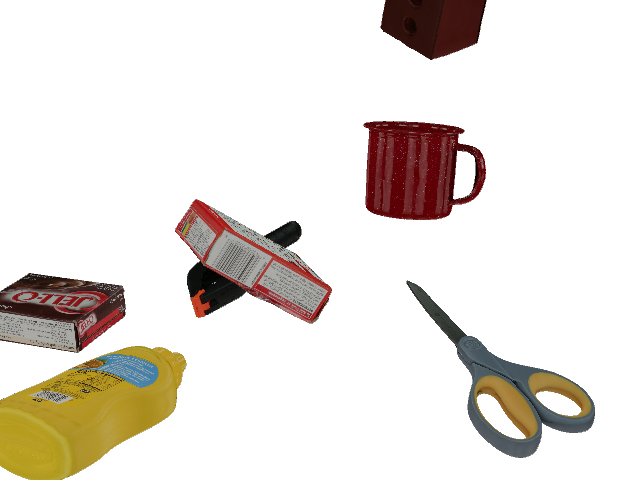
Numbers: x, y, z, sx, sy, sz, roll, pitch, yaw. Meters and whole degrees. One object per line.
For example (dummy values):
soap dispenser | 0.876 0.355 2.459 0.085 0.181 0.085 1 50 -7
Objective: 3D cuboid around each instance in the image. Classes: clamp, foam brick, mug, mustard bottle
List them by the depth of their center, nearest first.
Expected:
foam brick | 0.081 -0.174 0.735 0.051 0.078 0.053 -28 52 -35
mustard bottle | -0.173 0.128 0.860 0.096 0.058 0.191 6 17 30
mug | 0.095 -0.064 0.986 0.117 0.081 0.093 7 12 21
clamp | -0.094 0.025 1.242 0.120 0.039 0.171 -7 36 23

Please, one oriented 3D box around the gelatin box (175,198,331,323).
gelatin box | -0.044 0.013 0.691 0.089 0.030 0.073 31 4 -27

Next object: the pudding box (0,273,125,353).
pudding box | -0.260 0.069 1.034 0.114 0.039 0.090 4 20 19

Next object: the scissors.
scissors | 0.130 0.084 0.777 0.096 0.016 0.202 0 31 -10
